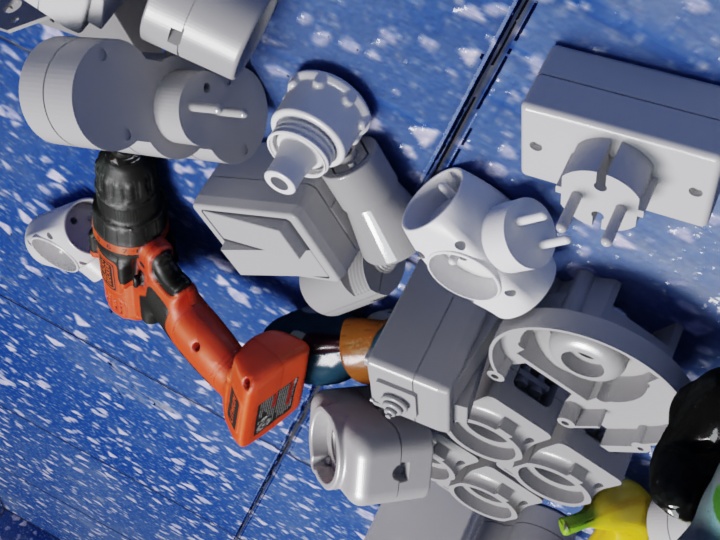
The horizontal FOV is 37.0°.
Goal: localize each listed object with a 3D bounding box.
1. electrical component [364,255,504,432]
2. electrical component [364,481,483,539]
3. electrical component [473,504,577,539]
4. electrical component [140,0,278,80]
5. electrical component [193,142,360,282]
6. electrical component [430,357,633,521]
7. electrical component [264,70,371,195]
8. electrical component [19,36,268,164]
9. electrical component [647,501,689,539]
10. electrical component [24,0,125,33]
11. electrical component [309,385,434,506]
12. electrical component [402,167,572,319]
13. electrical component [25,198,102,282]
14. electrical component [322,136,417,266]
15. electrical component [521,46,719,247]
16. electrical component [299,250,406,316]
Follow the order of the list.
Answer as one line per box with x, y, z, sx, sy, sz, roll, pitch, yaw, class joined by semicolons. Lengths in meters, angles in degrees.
0.045;0.051;0.643;0.061;0.096;0.061;20;153;16;electrical component
0.056;0.212;0.897;0.078;0.113;0.057;21;155;17;electrical component
0.123;0.248;0.937;0.052;0.073;0.138;40;152;-20;electrical component
-0.069;-0.121;0.502;0.047;0.055;0.055;28;154;-4;electrical component
-0.050;-0.033;0.629;0.096;0.061;0.061;8;146;36;electrical component
0.097;0.115;0.746;0.105;0.060;0.186;33;153;-8;electrical component
-0.026;-0.067;0.546;0.048;0.062;0.048;23;153;13;electrical component
-0.090;-0.081;0.534;0.074;0.052;0.138;11;-173;33;electrical component
0.250;0.202;0.755;0.138;0.052;0.074;38;152;-17;electrical component
-0.123;-0.160;0.478;0.061;0.061;0.096;33;153;-8;electrical component
0.002;0.118;0.734;0.059;0.053;0.095;-3;-163;-23;electrical component
0.074;-0.016;0.556;0.077;0.044;0.079;42;151;-23;electrical component
-0.211;-0.017;0.834;0.079;0.044;0.077;43;150;-26;electrical component
0.007;-0.040;0.586;0.044;0.044;0.065;4;139;41;electrical component
0.105;-0.042;0.445;0.083;0.075;0.047;19;152;20;electrical component
0.000;0.000;0.658;0.043;0.043;0.081;38;152;-17;electrical component
